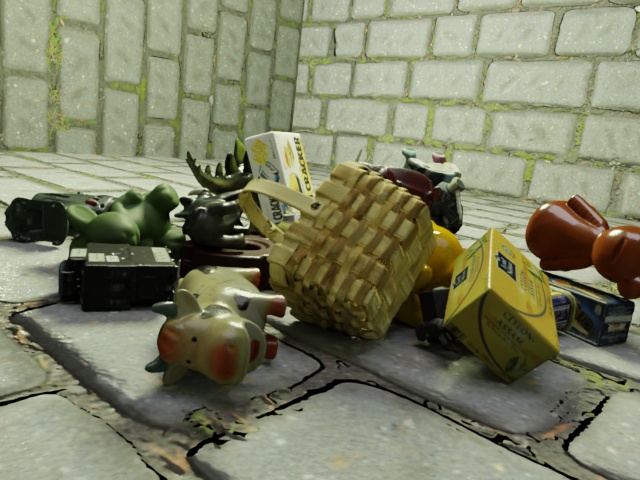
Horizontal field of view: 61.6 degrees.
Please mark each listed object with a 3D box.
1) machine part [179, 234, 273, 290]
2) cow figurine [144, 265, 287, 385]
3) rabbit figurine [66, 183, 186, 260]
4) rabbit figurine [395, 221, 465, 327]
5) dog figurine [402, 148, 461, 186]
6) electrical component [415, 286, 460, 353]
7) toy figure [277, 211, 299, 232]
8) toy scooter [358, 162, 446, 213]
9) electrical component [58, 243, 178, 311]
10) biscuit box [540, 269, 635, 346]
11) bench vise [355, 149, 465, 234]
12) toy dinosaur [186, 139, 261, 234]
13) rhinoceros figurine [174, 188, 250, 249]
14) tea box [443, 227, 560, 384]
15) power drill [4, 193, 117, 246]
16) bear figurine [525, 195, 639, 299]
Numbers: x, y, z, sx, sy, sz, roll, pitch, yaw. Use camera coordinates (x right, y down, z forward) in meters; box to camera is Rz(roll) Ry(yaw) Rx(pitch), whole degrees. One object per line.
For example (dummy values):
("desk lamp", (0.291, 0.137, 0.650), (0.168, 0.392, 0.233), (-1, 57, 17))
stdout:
("machine part", (-0.122, 0.028, 0.812), (0.179, 0.056, 0.179), (5, 12, -1))
("cow figurine", (-0.102, 0.076, 0.518), (0.127, 0.085, 0.195), (6, 11, -21))
("rabbit figurine", (-0.295, -0.021, 0.795), (0.159, 0.121, 0.170), (0, 8, 3))
("rabbit figurine", (0.111, 0.057, 0.733), (0.173, 0.121, 0.162), (-10, 24, -10))
("dog figurine", (0.227, -0.084, 1.208), (0.108, 0.219, 0.192), (1, 30, -12))
("electrical component", (0.157, 0.093, 0.632), (0.102, 0.078, 0.045), (5, -14, -36))
("toy figure", (0.000, -0.002, 0.974), (0.180, 0.089, 0.082), (8, -4, -42))
("toy scooter", (0.099, -0.063, 0.770), (0.135, 0.075, 0.184), (6, -10, -6))
("electrical component", (-0.250, 0.043, 0.666), (0.134, 0.058, 0.115), (2, 10, -21))
("biscuit box", (0.337, 0.085, 0.775), (0.063, 0.059, 0.203), (1, 12, -27))
("bench vise", (0.160, -0.078, 1.063), (0.240, 0.129, 0.223), (33, -35, -17))
("toy dinosaur", (-0.148, -0.118, 1.165), (0.105, 0.198, 0.471), (7, 9, 19))
("rhinoceros figurine", (-0.162, -0.033, 0.808), (0.112, 0.073, 0.190), (-9, 16, -8))
("tea box", (0.201, 0.065, 0.597), (0.098, 0.068, 0.170), (42, 30, -3))
("power drill", (-0.427, -0.046, 0.954), (0.232, 0.085, 0.207), (6, 15, 5))
("bear figurine", (0.399, 0.007, 0.760), (0.132, 0.120, 0.196), (12, 8, -37))
